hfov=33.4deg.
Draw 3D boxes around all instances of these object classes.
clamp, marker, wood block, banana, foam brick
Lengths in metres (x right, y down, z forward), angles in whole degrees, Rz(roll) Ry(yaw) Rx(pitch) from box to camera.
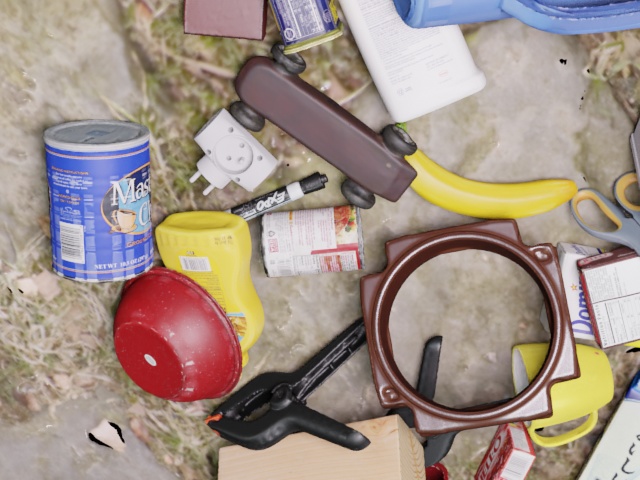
[{"bbox_3d":[0.132,0.199,1.167,0.120,0.039,0.172,34,114,9],"label":"clamp"},{"bbox_3d":[-0.048,-0.041,1.102,0.121,0.020,0.020,-22,107,9],"label":"marker"},{"bbox_3d":[0.002,0.261,1.137,0.206,0.091,0.090,-14,142,18],"label":"wood block"},{"bbox_3d":[0.160,-0.056,1.082,0.197,0.037,0.070,18,111,-5],"label":"banana"},{"bbox_3d":[-0.029,0.178,1.121,0.210,0.164,0.036,-25,126,19],"label":"clamp"},{"bbox_3d":[-0.090,-0.222,1.022,0.078,0.053,0.051,5,110,0],"label":"foam brick"}]

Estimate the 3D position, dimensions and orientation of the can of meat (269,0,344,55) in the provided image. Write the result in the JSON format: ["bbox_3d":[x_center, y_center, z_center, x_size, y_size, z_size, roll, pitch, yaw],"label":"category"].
[{"bbox_3d":[-0.018,-0.226,0.994,0.057,0.102,0.084,-17,106,8],"label":"can of meat"}]

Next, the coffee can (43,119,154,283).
[{"bbox_3d":[-0.219,-0.040,1.063,0.103,0.103,0.140,2,110,1],"label":"coffee can"}]

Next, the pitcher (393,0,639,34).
[{"bbox_3d":[0.187,-0.248,0.929,0.242,0.149,0.145,-11,104,-8],"label":"pitcher"}]

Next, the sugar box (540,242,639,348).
[{"bbox_3d":[0.328,0.063,1.115,0.176,0.048,0.093,8,108,-3],"label":"sugar box"}]

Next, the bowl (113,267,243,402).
[{"bbox_3d":[-0.160,0.110,1.100,0.162,0.055,0.162,18,126,26],"label":"bowl"}]

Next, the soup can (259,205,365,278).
[{"bbox_3d":[-0.007,0.001,1.091,0.102,0.068,0.068,-6,109,4],"label":"soup can"}]

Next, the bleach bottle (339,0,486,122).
[{"bbox_3d":[0.066,-0.244,1.006,0.102,0.068,0.251,-22,105,5],"label":"bleach bottle"}]

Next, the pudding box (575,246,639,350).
[{"bbox_3d":[0.322,0.052,1.069,0.113,0.039,0.090,-15,104,8],"label":"pudding box"}]

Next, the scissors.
[{"bbox_3d":[0.330,-0.002,1.035,0.096,0.202,0.016,-39,139,-9],"label":"scissors"}]

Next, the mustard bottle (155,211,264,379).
[{"bbox_3d":[-0.107,0.066,1.113,0.096,0.058,0.191,2,118,22],"label":"mustard bottle"}]

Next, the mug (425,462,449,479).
[{"bbox_3d":[0.109,0.312,1.177,0.093,0.117,0.081,-9,118,39],"label":"mug"}]

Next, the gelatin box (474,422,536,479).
[{"bbox_3d":[0.201,0.250,1.170,0.030,0.073,0.089,20,109,-5],"label":"gelatin box"}]
